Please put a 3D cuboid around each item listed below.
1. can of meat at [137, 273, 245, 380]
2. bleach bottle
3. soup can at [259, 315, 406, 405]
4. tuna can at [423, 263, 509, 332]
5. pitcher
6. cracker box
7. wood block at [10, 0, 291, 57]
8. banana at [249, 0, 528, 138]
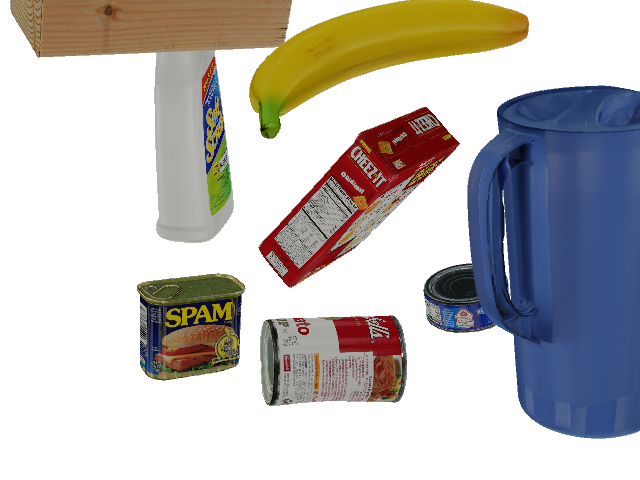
[{"bbox_3d":[-0.127,0.084,1.042,0.101,0.084,0.058,-6,20,-27],"label":"can of meat"},{"bbox_3d":[-0.136,-0.130,1.091,0.068,0.251,0.102,5,28,14],"label":"bleach bottle"},{"bbox_3d":[0.008,0.093,0.824,0.102,0.068,0.068,0,0,-12],"label":"soup can"},{"bbox_3d":[0.147,0.056,1.068,0.086,0.034,0.086,-9,25,4],"label":"tuna can"},{"bbox_3d":[0.187,0.017,0.767,0.149,0.243,0.145,1,20,13],"label":"pitcher"},{"bbox_3d":[0.043,-0.053,1.257,0.214,0.072,0.163,-47,-10,35],"label":"cracker box"},{"bbox_3d":[-0.132,-0.208,0.851,0.205,0.091,0.090,-8,39,-28],"label":"wood block"},{"bbox_3d":[0.031,-0.109,0.632,0.197,0.070,0.037,-26,-32,-25],"label":"banana"}]
